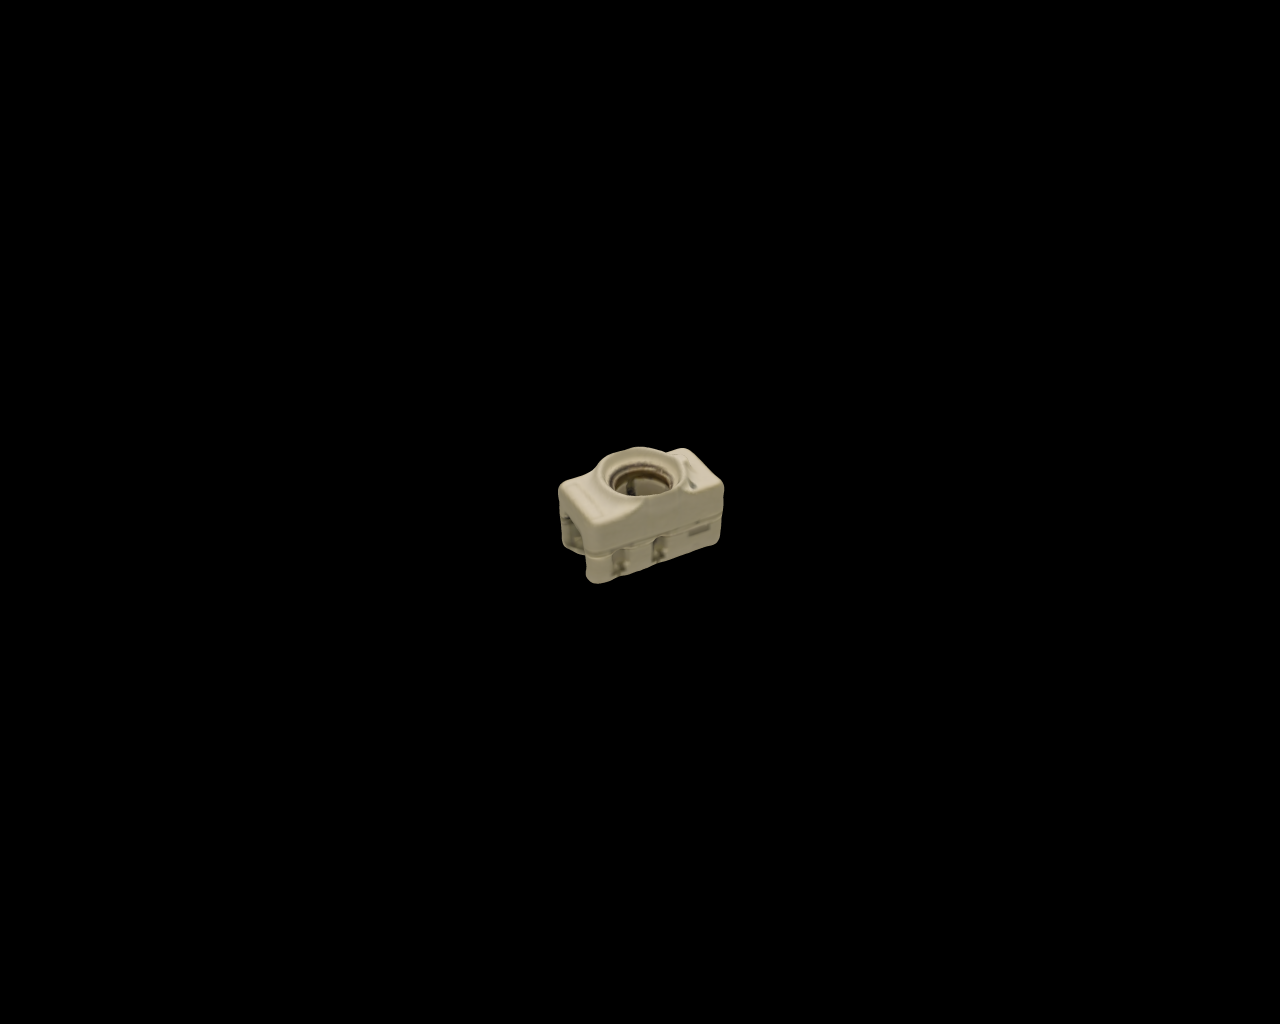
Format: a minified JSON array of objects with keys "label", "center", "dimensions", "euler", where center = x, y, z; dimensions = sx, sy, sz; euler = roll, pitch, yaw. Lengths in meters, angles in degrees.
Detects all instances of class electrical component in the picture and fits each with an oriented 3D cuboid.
[{"label":"electrical component","center":[0.001,-0.003,0.650],"dimensions":[0.090,0.055,0.050],"euler":[-17,40,-22]}]
